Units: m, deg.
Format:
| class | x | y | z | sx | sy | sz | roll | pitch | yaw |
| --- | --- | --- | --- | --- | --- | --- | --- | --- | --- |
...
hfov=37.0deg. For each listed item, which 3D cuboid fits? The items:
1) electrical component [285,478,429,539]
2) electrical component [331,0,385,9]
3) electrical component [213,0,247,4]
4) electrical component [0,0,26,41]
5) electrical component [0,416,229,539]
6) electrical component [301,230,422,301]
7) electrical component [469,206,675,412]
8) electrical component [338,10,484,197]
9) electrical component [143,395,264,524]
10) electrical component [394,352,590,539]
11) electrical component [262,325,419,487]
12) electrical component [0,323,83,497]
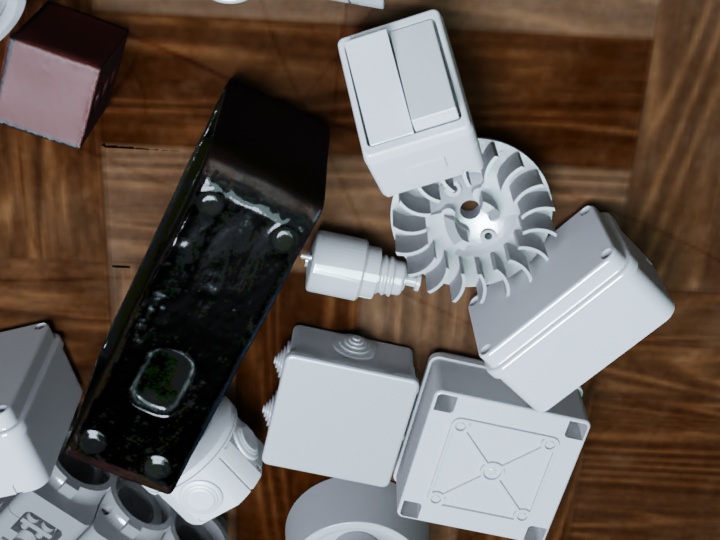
| class | x | y | z | sx | sy | sz | roll | pitch | yaw |
| --- | --- | --- | --- | --- | --- | --- | --- | --- | --- |
| electrical component | -0.002 | 0.210 | 0.780 | 0.108 | 0.060 | 0.108 | 0 | 116 | 0 |
| electrical component | -0.007 | -0.175 | 0.594 | 0.047 | 0.055 | 0.055 | 7 | 116 | 2 |
| electrical component | -0.070 | -0.175 | 0.593 | 0.045 | 0.055 | 0.045 | 0 | 116 | 1 |
| electrical component | -0.225 | -0.141 | 0.550 | 0.108 | 0.108 | 0.060 | -33 | 79 | 16 |
| electrical component | -0.169 | 0.177 | 0.749 | 0.150 | 0.089 | 0.061 | 38 | 111 | -17 |
| electrical component | 0.000 | 0.000 | 0.687 | 0.078 | 0.040 | 0.040 | 12 | 116 | -5 |
| electrical component | 0.129 | 0.023 | 0.676 | 0.113 | 0.078 | 0.057 | -41 | 112 | 18 |
| electrical component | 0.027 | -0.101 | 0.609 | 0.062 | 0.096 | 0.061 | -16 | 157 | 8 |
| electrical component | -0.108 | 0.128 | 0.731 | 0.080 | 0.080 | 0.051 | -30 | 117 | 15 |
| electrical component | 0.088 | 0.122 | 0.737 | 0.109 | 0.056 | 0.108 | 12 | 116 | -5 |
| electrical component | -0.013 | 0.090 | 0.727 | 0.100 | 0.048 | 0.099 | 12 | 116 | -5 |
| electrical component | -0.235 | 0.091 | 0.695 | 0.078 | 0.113 | 0.057 | -13 | 118 | 7 |
